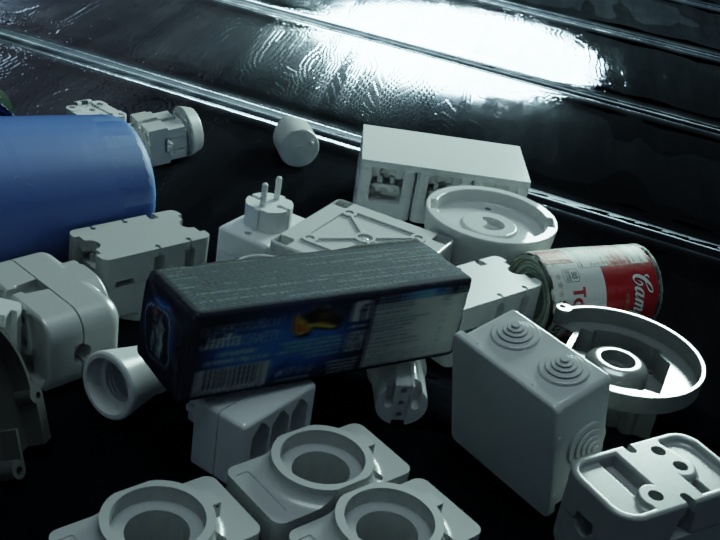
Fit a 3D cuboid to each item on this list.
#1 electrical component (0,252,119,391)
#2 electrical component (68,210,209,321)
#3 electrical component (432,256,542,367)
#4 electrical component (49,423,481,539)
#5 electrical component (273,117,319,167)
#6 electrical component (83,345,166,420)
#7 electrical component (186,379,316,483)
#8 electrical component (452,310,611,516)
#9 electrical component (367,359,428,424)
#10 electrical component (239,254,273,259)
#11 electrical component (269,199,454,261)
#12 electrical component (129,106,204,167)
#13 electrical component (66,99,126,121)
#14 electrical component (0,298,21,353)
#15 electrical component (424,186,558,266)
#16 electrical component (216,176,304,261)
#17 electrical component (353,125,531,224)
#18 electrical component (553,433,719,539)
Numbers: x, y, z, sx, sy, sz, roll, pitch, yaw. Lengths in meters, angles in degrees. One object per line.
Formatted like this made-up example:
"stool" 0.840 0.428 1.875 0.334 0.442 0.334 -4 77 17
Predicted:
"electrical component" -0.202 0.030 0.702 0.095 0.053 0.059 30 34 35
"electrical component" -0.159 -0.001 0.773 0.089 0.055 0.050 -16 37 -42
"electrical component" 0.081 0.033 0.782 0.089 0.055 0.050 -15 36 -38
"electrical component" -0.044 0.144 0.527 0.186 0.060 0.105 -14 35 -37
"electrical component" -0.067 -0.132 1.067 0.040 0.040 0.078 0 29 -17
"electrical component" -0.135 0.063 0.676 0.044 0.044 0.065 25 27 28
"electrical component" -0.078 0.083 0.647 0.077 0.047 0.066 25 31 28
"electrical component" 0.102 0.083 0.649 0.048 0.099 0.100 -25 41 -28
"electrical component" 0.025 0.073 0.707 0.040 0.040 0.046 5 34 -8
"electrical component" -0.050 0.032 0.720 0.079 0.077 0.044 -6 31 -27
"electrical component" 0.000 0.000 0.819 0.109 0.056 0.109 21 30 22
"electrical component" -0.182 -0.128 1.020 0.055 0.048 0.066 -17 37 -28
"electrical component" -0.236 -0.114 0.957 0.081 0.063 0.042 29 34 32
"electrical component" -0.257 0.046 0.653 0.089 0.055 0.050 12 28 5
"electrical component" 0.102 -0.020 0.883 0.108 0.060 0.108 7 27 -4
"electrical component" -0.073 -0.036 0.843 0.047 0.076 0.066 22 30 24
"electrical component" 0.072 -0.079 0.985 0.150 0.061 0.089 8 27 -3
"electrical component" 0.159 0.137 0.604 0.095 0.059 0.054 -8 32 -30
